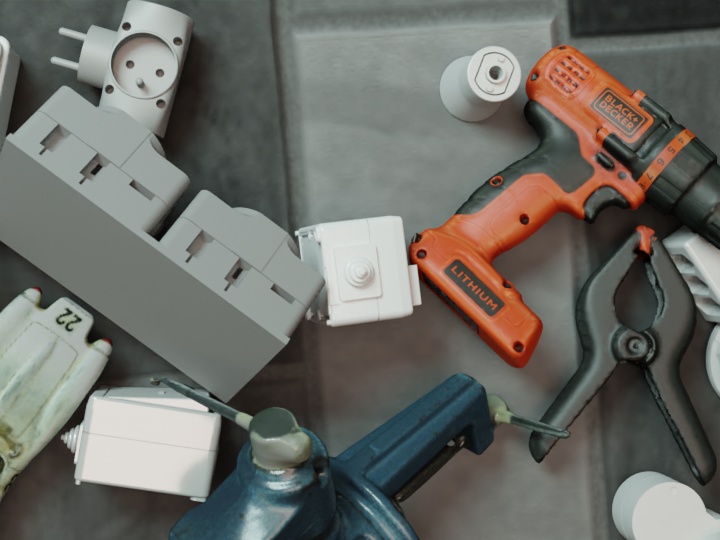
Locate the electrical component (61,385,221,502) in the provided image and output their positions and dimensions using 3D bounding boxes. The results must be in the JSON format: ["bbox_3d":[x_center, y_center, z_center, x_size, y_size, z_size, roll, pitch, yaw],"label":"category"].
[{"bbox_3d":[-0.136,0.102,0.669,0.096,0.062,0.061,10,89,-7],"label":"electrical component"}]

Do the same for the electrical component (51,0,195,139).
[{"bbox_3d":[-0.152,-0.130,0.674,0.079,0.044,0.077,15,89,-8],"label":"electrical component"}]

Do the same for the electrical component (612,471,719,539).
[{"bbox_3d":[0.238,0.191,0.714,0.138,0.074,0.052,37,86,-6],"label":"electrical component"}]

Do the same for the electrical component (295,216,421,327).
[{"bbox_3d":[0.000,0.000,0.669,0.061,0.096,0.061,-7,91,-13],"label":"electrical component"}]

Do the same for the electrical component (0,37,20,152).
[{"bbox_3d":[-0.273,-0.095,0.652,0.109,0.056,0.108,11,89,-7],"label":"electrical component"}]

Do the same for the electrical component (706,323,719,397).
[{"bbox_3d":[0.282,0.062,0.730,0.080,0.051,0.080,0,91,-8],"label":"electrical component"}]

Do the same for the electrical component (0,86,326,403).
[{"bbox_3d":[-0.123,-0.014,0.640,0.186,0.105,0.060,37,55,-6],"label":"electrical component"}]

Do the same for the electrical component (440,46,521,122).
[{"bbox_3d":[0.080,-0.122,0.694,0.044,0.065,0.044,0,91,-7],"label":"electrical component"}]

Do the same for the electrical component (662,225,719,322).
[{"bbox_3d":[0.257,-0.012,0.727,0.077,0.047,0.065,-35,95,-6],"label":"electrical component"}]
